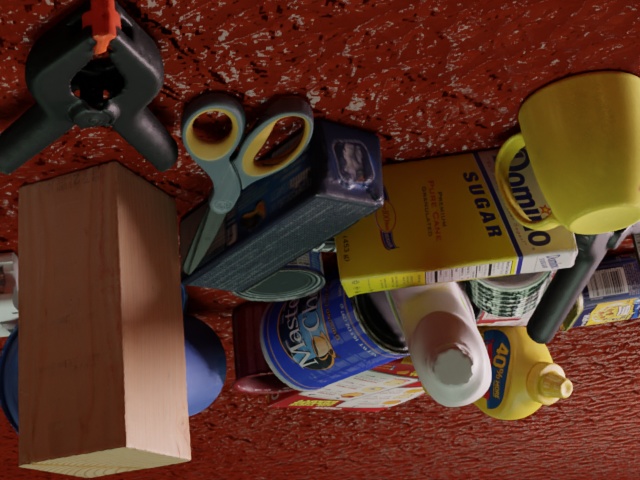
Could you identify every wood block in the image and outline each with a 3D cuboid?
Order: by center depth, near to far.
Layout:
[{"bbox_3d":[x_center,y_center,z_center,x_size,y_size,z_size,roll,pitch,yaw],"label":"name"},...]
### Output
[{"bbox_3d":[-0.159,0.060,0.780,0.090,0.206,0.090,-13,159,19],"label":"wood block"}]

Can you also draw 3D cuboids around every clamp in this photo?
[{"bbox_3d":[-0.146,-0.083,0.640,0.120,0.039,0.171,-11,155,-11],"label":"clamp"},{"bbox_3d":[0.240,-0.017,0.872,0.164,0.036,0.210,-40,153,-25],"label":"clamp"}]

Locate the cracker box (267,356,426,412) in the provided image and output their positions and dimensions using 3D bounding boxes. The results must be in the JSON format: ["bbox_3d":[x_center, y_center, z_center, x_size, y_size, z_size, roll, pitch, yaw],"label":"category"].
[{"bbox_3d":[0.058,0.145,1.256,0.163,0.072,0.214,9,156,-32],"label":"cracker box"}]

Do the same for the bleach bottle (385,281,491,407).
[{"bbox_3d":[0.093,0.068,0.847,0.068,0.102,0.251,-24,-177,5],"label":"bleach bottle"}]

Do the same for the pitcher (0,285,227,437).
[{"bbox_3d":[-0.175,0.115,1.006,0.149,0.145,0.242,-20,171,16],"label":"pitcher"}]

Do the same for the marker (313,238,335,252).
[{"bbox_3d":[-0.006,0.001,0.930,0.121,0.020,0.020,1,158,-18],"label":"marker"}]

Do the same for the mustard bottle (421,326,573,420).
[{"bbox_3d":[0.181,0.131,1.087,0.058,0.096,0.192,10,180,-34],"label":"mustard bottle"}]

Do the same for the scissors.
[{"bbox_3d":[-0.082,-0.039,0.752,0.096,0.016,0.202,20,136,-31],"label":"scissors"}]

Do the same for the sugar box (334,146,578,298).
[{"bbox_3d":[0.099,-0.016,0.812,0.176,0.093,0.048,-9,159,6],"label":"sugar box"}]

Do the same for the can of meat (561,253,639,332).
[{"bbox_3d":[0.292,0.052,1.097,0.084,0.057,0.102,-8,160,0],"label":"can of meat"}]

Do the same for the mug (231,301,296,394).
[{"bbox_3d":[-0.038,0.110,1.120,0.117,0.081,0.093,-6,159,1],"label":"mug"}]

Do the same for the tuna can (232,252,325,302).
[{"bbox_3d":[-0.039,0.027,0.969,0.086,0.034,0.086,-5,159,-2],"label":"tuna can"}]

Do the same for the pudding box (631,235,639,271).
[{"bbox_3d":[0.344,0.034,0.982,0.090,0.113,0.039,-16,162,25],"label":"pudding box"}]

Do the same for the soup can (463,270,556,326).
[{"bbox_3d":[0.186,0.051,1.047,0.102,0.068,0.069,2,158,-22],"label":"soup can"}]

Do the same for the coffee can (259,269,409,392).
[{"bbox_3d":[0.023,0.080,1.028,0.102,0.103,0.141,11,153,-38],"label":"coffee can"}]
